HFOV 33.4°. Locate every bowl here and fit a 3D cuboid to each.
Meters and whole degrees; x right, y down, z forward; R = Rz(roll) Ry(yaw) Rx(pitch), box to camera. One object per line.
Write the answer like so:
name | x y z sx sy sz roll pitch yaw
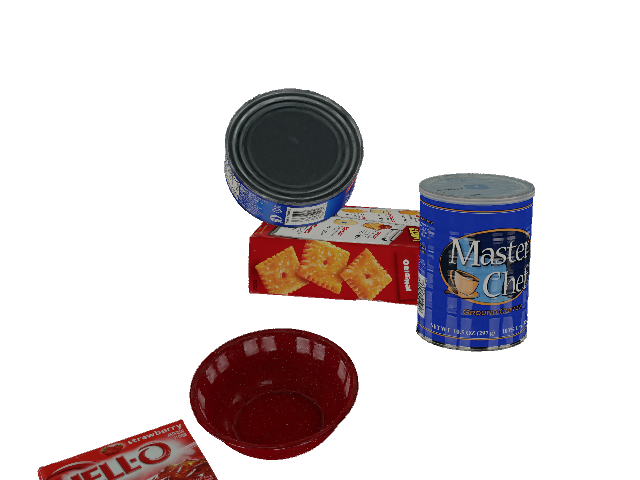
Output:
bowl | -0.042 0.157 1.027 0.162 0.055 0.162 -3 37 2

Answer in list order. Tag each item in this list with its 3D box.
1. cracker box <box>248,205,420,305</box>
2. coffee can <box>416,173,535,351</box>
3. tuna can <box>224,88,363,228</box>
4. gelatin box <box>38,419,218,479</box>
cracker box | 0.043 0.014 1.149 0.214 0.072 0.164 4 15 8
coffee can | 0.139 0.017 0.970 0.103 0.140 0.103 0 15 0
tuna can | -0.018 -0.051 0.669 0.086 0.086 0.034 0 -29 -7
gelatin box | -0.105 0.141 0.593 0.089 0.030 0.073 -16 28 -20
